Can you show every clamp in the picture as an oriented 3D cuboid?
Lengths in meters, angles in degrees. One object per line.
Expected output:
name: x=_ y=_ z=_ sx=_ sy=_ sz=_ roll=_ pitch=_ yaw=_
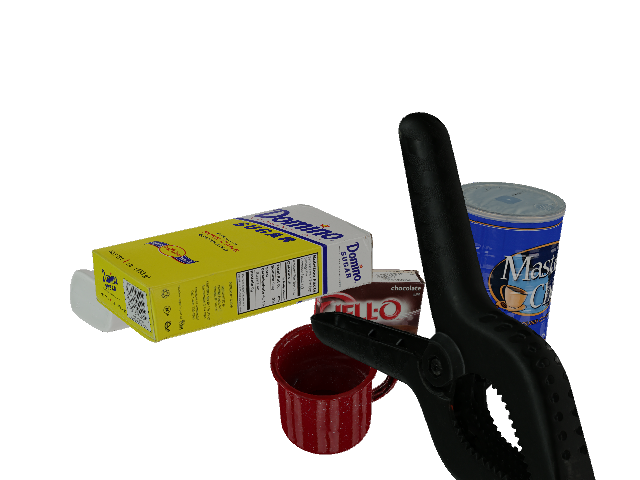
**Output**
clamp: x=0.070 y=0.049 z=0.529 sx=0.036 sy=0.165 sz=0.210 roll=-9 pitch=43 yaw=-32

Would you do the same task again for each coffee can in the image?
coffee can: x=0.167 y=0.027 z=0.992 sx=0.103 sy=0.140 sz=0.103 roll=3 pitch=20 yaw=-1

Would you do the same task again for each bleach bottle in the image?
bleach bottle: x=-0.210 y=0.064 z=1.469 sx=0.250 sy=0.068 sz=0.103 roll=-10 pitch=26 yaw=-44

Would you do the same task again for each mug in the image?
mug: x=0.015 y=0.129 z=0.940 sx=0.117 sy=0.081 sz=0.093 roll=-17 pitch=41 yaw=-18

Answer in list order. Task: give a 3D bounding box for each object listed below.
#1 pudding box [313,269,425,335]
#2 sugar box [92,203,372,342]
pudding box: x=0.050 y=0.076 z=1.146 sx=0.113 sy=0.090 sz=0.039 roll=0 pitch=27 yaw=-12
sugar box: x=-0.060 y=0.018 z=0.749 sx=0.175 sy=0.048 sz=0.093 roll=-17 pitch=25 yaw=-31
